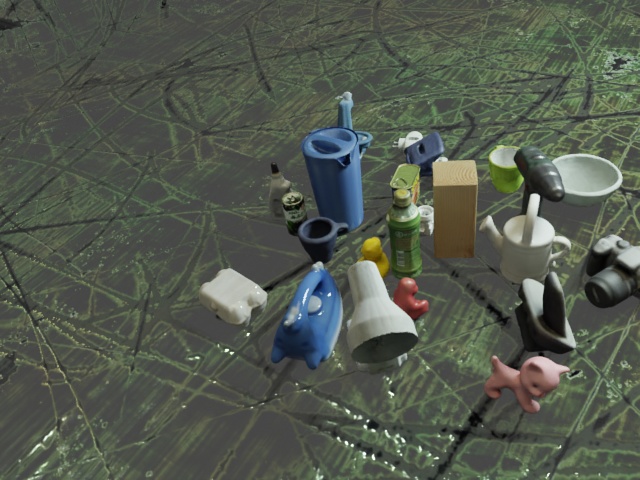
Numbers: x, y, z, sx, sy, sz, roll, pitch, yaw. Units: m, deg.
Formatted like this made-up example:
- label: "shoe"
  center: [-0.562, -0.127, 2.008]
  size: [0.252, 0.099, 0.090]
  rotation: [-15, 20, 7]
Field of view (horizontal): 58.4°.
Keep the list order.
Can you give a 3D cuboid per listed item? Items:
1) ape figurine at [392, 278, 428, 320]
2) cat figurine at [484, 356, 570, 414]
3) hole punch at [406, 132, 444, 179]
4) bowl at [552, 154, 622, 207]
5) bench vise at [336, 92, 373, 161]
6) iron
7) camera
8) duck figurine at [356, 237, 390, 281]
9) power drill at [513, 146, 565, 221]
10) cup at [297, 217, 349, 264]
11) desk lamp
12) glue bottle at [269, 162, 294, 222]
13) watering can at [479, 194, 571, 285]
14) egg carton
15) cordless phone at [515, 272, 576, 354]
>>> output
- label: "ape figurine"
  center: [0.180, 0.115, 1.170]
  size: [0.076, 0.092, 0.077]
  rotation: [-21, 42, -11]
- label: "cat figurine"
  center: [0.352, 0.233, 0.981]
  size: [0.127, 0.118, 0.067]
  rotation: [15, 48, 27]
- label: "hole punch"
  center: [0.280, -0.227, 1.534]
  size: [0.101, 0.091, 0.108]
  rotation: [-8, 41, 3]
- label: "bowl"
  center: [0.621, -0.130, 1.365]
  size: [0.167, 0.075, 0.167]
  rotation: [-6, 41, 6]
- label: "bench vise"
  center: [0.080, -0.265, 1.522]
  size: [0.121, 0.220, 0.207]
  rotation: [-7, 41, 4]
- label: "iron"
  center: [-0.020, 0.128, 1.160]
  size: [0.118, 0.142, 0.258]
  rotation: [5, 44, 18]
- label: "camera"
  center: [0.584, 0.064, 1.134]
  size: [0.137, 0.101, 0.142]
  rotation: [-25, 43, -16]
- label: "duck figurine"
  center: [0.114, 0.040, 1.273]
  size: [0.077, 0.086, 0.104]
  rotation: [6, 44, 19]
- label: "power drill"
  center: [0.475, -0.092, 1.252]
  size: [0.075, 0.209, 0.229]
  rotation: [-7, 41, 5]
- label: "cup"
  center: [0.012, 0.005, 1.328]
  size: [0.118, 0.095, 0.091]
  rotation: [-13, 41, -3]
- label: "desk lamp"
  center: [0.099, 0.156, 1.049]
  size: [0.118, 0.214, 0.203]
  rotation: [-13, 41, -3]
- label: "glue bottle"
  center: [-0.098, -0.122, 1.434]
  size: [0.078, 0.173, 0.037]
  rotation: [4, 43, 17]
- label: "watering can"
  center: [0.420, -0.007, 1.178]
  size: [0.172, 0.194, 0.101]
  rotation: [-5, 42, 7]
- label: "egg carton"
  center: [-0.192, 0.127, 1.253]
  size: [0.149, 0.069, 0.107]
  rotation: [25, 53, 34]
- label: "cordless phone"
  center: [0.420, 0.108, 1.056]
  size: [0.094, 0.185, 0.147]
  rotation: [-8, 41, 4]
